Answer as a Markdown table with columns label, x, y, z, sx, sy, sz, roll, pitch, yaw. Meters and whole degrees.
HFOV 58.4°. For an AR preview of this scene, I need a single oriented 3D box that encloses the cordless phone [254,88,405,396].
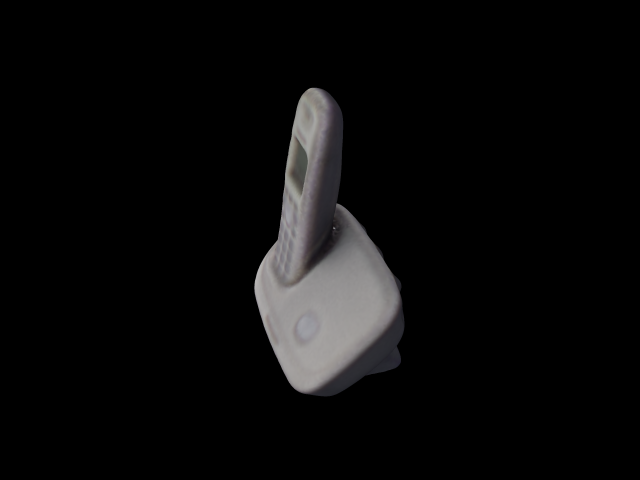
| label | x | y | z | sx | sy | sz | roll | pitch | yaw |
| --- | --- | --- | --- | --- | --- | --- | --- | --- | --- |
| cordless phone | 0.004 | 0.001 | 0.400 | 0.094 | 0.185 | 0.147 | -14 | 40 | -17 |
